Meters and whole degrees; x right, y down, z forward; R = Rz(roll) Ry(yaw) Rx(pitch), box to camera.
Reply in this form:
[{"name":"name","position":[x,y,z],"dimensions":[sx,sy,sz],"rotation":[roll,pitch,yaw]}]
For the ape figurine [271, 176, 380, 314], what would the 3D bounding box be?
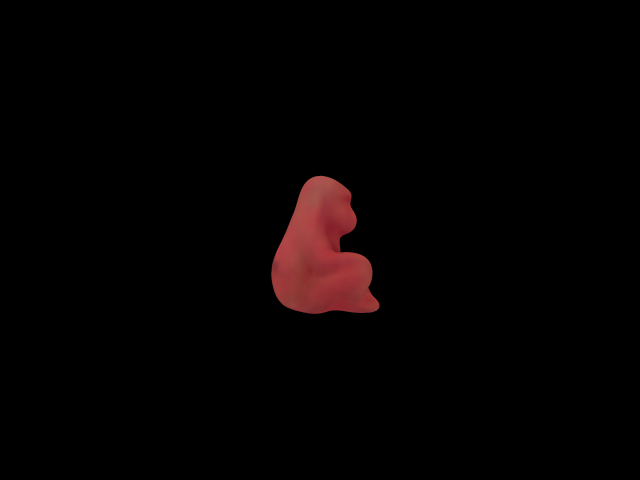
[{"name":"ape figurine","position":[0.004,0.001,0.400],"dimensions":[0.076,0.092,0.078],"rotation":[0,15,0]}]
